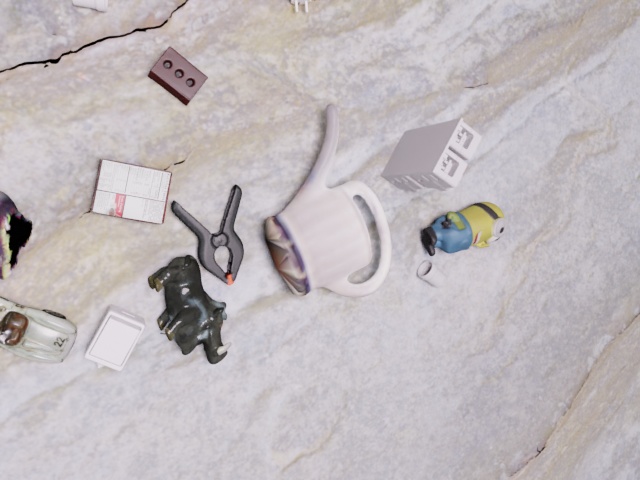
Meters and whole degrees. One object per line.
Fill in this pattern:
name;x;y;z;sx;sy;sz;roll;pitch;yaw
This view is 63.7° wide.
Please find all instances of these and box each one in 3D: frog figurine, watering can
frog figurine;-0.509;-0.009;0.718;0.159;0.120;0.140;2;59;-12
watering can;0.003;-0.046;0.911;0.226;0.104;0.345;-25;101;-18
